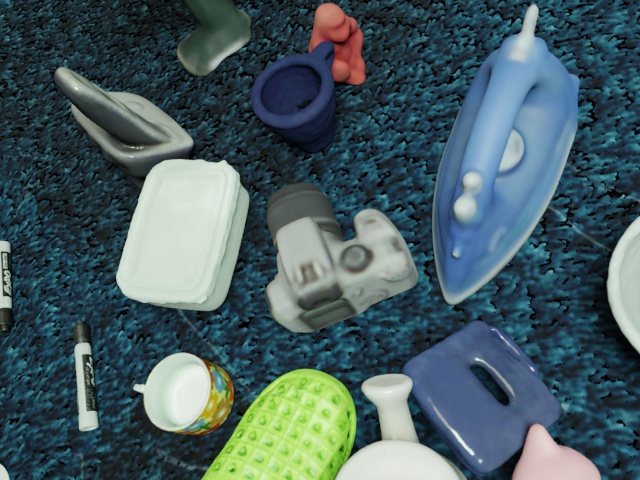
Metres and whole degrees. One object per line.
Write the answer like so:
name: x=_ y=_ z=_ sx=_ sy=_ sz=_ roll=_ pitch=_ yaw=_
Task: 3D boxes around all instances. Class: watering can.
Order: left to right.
watering can: x=0.054 y=0.189 z=0.412 sx=0.101 sy=0.194 sz=0.172 roll=-28 pitch=62 yaw=4

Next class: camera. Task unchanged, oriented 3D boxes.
camera: x=0.005 y=0.002 z=0.561 sx=0.143 sy=0.101 sz=0.136 roll=-23 pitch=63 yaw=6

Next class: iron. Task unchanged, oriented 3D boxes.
iron: x=0.159 y=-0.076 z=0.525 sx=0.118 sy=0.142 sz=0.258 roll=17 pitch=73 yaw=23

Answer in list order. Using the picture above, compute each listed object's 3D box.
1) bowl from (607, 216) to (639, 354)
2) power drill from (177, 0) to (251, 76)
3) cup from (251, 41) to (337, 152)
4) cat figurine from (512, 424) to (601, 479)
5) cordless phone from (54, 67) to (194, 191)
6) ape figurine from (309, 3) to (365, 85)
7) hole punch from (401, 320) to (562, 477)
bowl: x=0.317 y=0.050 z=0.461 sx=0.167 sy=0.075 sz=0.167 roll=-6 pitch=66 yaw=14
power drill: x=-0.174 y=-0.301 z=0.685 sx=0.230 sy=0.209 sz=0.075 roll=-42 pitch=62 yaw=-4
cup: x=-0.012 y=-0.152 z=0.636 sx=0.091 sy=0.095 sz=0.118 roll=27 pitch=77 yaw=25
cat figurine: x=0.168 y=0.205 z=0.413 sx=0.067 sy=0.118 sz=0.128 roll=9 pitch=70 yaw=20
cordless phone: x=-0.242 y=-0.151 z=0.654 sx=0.147 sy=0.185 sz=0.094 roll=38 pitch=82 yaw=27
ape figurine: x=0.018 y=-0.233 z=0.664 sx=0.076 sy=0.092 sz=0.078 roll=29 pitch=78 yaw=26
hole punch: x=0.132 y=0.125 z=0.474 sx=0.101 sy=0.091 sz=0.108 roll=-39 pitch=62 yaw=-2
